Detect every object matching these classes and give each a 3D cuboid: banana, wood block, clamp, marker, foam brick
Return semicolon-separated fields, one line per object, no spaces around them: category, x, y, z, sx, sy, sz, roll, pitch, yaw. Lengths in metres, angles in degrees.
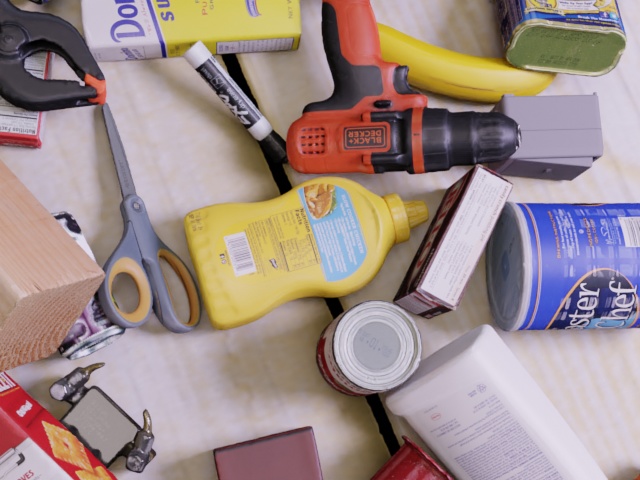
banana;0.118;-0.149;0.900;0.197;0.037;0.069;5;50;-8
wood block;-0.266;-0.008;0.770;0.206;0.090;0.090;45;116;15
clamp;-0.242;-0.160;0.831;0.171;0.039;0.120;18;82;-8
marker;-0.065;-0.109;0.865;0.020;0.020;0.121;-44;104;-11
foam brick;-0.039;0.176;0.816;0.078;0.053;0.051;-13;82;-7

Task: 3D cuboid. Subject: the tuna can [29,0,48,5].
tuna can;-0.243;-0.228;0.850;0.086;0.086;0.033;37;80;1

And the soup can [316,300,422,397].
soup can;0.036;0.084;0.814;0.068;0.102;0.068;1;80;-6

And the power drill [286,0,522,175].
power drill;0.063;-0.144;0.844;0.184;0.057;0.187;-2;83;9

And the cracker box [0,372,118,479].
cracker box;-0.225;0.218;0.767;0.214;0.072;0.164;43;93;3

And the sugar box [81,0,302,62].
sugar box;-0.107;-0.201;0.879;0.176;0.048;0.093;-5;82;-8

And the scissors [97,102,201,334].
scissors;-0.157;-0.014;0.834;0.096;0.016;0.202;-22;82;-49

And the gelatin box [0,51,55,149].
gelatin box;-0.256;-0.121;0.858;0.073;0.030;0.089;5;79;-6

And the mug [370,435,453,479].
mug;0.075;0.216;0.810;0.081;0.093;0.117;-45;123;-7

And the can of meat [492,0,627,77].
can of meat;0.198;-0.185;0.884;0.102;0.057;0.084;4;53;-8

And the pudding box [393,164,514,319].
pudding box;0.104;0.003;0.842;0.039;0.090;0.113;25;79;-2

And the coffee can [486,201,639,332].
coffee can;0.212;0.020;0.844;0.140;0.103;0.103;0;80;-6

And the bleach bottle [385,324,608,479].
bleach bottle;0.165;0.191;0.823;0.103;0.068;0.251;-36;92;29

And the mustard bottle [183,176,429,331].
mustard bottle;-0.006;0.001;0.847;0.191;0.058;0.096;-16;76;-8
